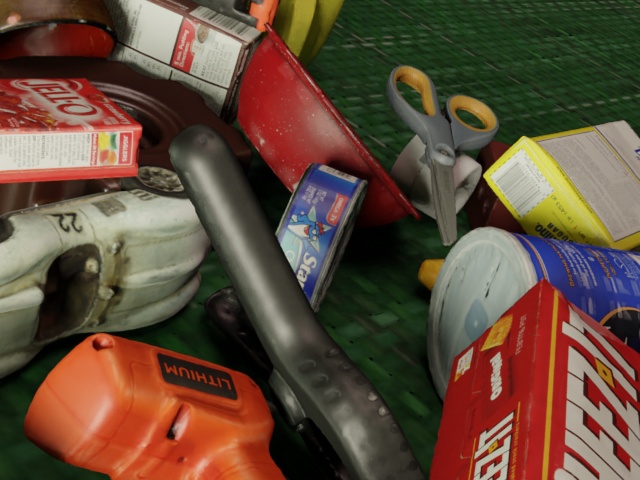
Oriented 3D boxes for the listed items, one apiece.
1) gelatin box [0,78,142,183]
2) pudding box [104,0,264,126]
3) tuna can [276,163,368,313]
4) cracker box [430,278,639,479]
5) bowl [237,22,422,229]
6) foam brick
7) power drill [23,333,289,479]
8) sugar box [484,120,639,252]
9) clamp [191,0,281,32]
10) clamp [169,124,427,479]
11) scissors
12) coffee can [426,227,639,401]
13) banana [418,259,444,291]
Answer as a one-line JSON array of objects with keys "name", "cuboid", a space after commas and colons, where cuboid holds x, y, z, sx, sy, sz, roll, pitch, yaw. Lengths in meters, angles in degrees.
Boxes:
[{"name": "gelatin box", "cuboid": [-0.139, -0.058, 0.533, 0.073, 0.030, 0.089, -5, 25, -29]}, {"name": "pudding box", "cuboid": [-0.106, -0.124, 0.743, 0.113, 0.090, 0.039, 25, 30, 7]}, {"name": "tuna can", "cuboid": [-0.004, 0.001, 0.597, 0.034, 0.086, 0.086, 22, 28, 4]}, {"name": "cracker box", "cuboid": [0.147, 0.133, 0.425, 0.213, 0.072, 0.164, 38, 28, -6]}, {"name": "bowl", "cuboid": [-0.004, -0.061, 0.692, 0.162, 0.055, 0.162, 51, 5, -7]}, {"name": "foam brick", "cuboid": [0.140, -0.029, 0.778, 0.051, 0.053, 0.078, 16, 28, -11]}, {"name": "power drill", "cuboid": [-0.032, 0.113, 0.364, 0.184, 0.057, 0.188, 29, 15, -49]}, {"name": "sugar box", "cuboid": [0.187, -0.029, 0.715, 0.175, 0.048, 0.093, -12, 64, -56]}, {"name": "clamp", "cuboid": [-0.075, -0.202, 0.761, 0.120, 0.039, 0.172, -25, 55, -39]}, {"name": "clamp", "cuboid": [-0.006, 0.056, 0.466, 0.036, 0.164, 0.210, -29, 58, -14]}, {"name": "scissors", "cuboid": [0.097, -0.056, 0.728, 0.096, 0.016, 0.202, 10, 38, -23]}, {"name": "coffee can", "cuboid": [0.144, 0.053, 0.586, 0.140, 0.103, 0.103, 8, 31, -22]}, {"name": "banana", "cuboid": [0.157, 0.035, 0.699, 0.197, 0.037, 0.070, 0, 20, -34]}]
